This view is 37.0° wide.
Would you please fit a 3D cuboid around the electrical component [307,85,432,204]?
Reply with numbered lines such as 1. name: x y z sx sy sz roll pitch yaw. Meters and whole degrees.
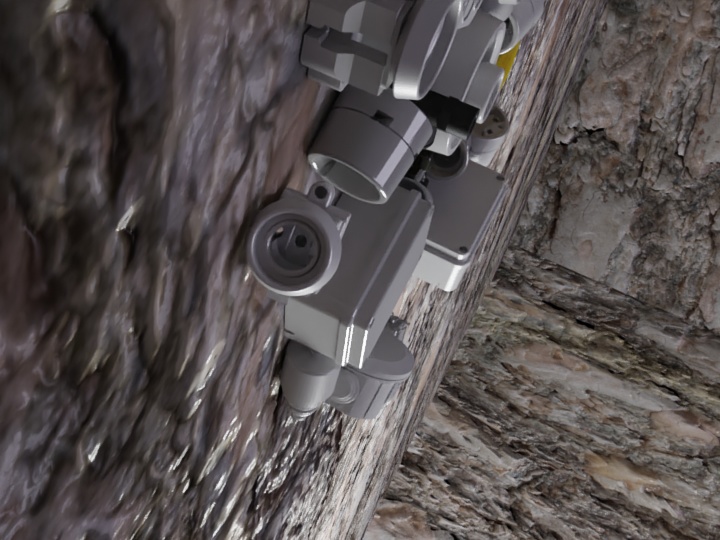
1. electrical component: 0.004 -0.068 0.582 0.047 0.055 0.055 -60 170 -13

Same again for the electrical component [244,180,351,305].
1. electrical component: -0.032 -0.013 0.546 0.055 0.048 0.066 -58 171 -81

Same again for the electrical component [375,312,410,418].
1. electrical component: 0.002 0.070 0.928 0.062 0.061 0.096 -13 119 -79

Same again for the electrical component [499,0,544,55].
1. electrical component: 0.110 -0.202 0.847 0.047 0.055 0.055 -54 165 -39

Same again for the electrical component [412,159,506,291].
1. electrical component: 0.079 -0.048 0.990 0.113 0.078 0.057 -60 172 -34

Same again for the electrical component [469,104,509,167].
1. electrical component: 0.110 -0.129 1.034 0.055 0.055 0.047 -59 172 -39

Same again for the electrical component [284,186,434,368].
1. electrical component: 0.000 0.000 0.724 0.113 0.057 0.078 -61 170 -28

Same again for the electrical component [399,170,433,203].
1. electrical component: 0.032 -0.044 0.835 0.077 0.044 0.079 101 15 -55

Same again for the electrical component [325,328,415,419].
1. electrical component: -0.003 0.073 0.832 0.051 0.080 0.080 -63 172 22

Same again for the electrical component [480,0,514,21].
1. electrical component: 0.097 -0.222 0.754 0.077 0.043 0.079 75 39 -77

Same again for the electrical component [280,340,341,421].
1. electrical component: -0.037 0.079 0.768 0.040 0.040 0.078 -56 167 -46

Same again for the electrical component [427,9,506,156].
1. electrical component: 0.065 -0.131 0.744 0.108 0.060 0.108 24 90 -81

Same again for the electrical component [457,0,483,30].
1. electrical component: 0.043 -0.166 0.556 0.080 0.051 0.080 24 90 -81

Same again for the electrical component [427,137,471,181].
1. electrical component: 0.078 -0.107 0.950 0.065 0.044 0.044 -56 168 -67

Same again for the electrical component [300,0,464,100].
1. electrical component: 0.012 -0.113 0.495 0.078 0.057 0.058 105 13 -46

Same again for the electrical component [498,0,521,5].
1. electrical component: 0.083 -0.201 0.675 0.058 0.057 0.078 45 70 -80
